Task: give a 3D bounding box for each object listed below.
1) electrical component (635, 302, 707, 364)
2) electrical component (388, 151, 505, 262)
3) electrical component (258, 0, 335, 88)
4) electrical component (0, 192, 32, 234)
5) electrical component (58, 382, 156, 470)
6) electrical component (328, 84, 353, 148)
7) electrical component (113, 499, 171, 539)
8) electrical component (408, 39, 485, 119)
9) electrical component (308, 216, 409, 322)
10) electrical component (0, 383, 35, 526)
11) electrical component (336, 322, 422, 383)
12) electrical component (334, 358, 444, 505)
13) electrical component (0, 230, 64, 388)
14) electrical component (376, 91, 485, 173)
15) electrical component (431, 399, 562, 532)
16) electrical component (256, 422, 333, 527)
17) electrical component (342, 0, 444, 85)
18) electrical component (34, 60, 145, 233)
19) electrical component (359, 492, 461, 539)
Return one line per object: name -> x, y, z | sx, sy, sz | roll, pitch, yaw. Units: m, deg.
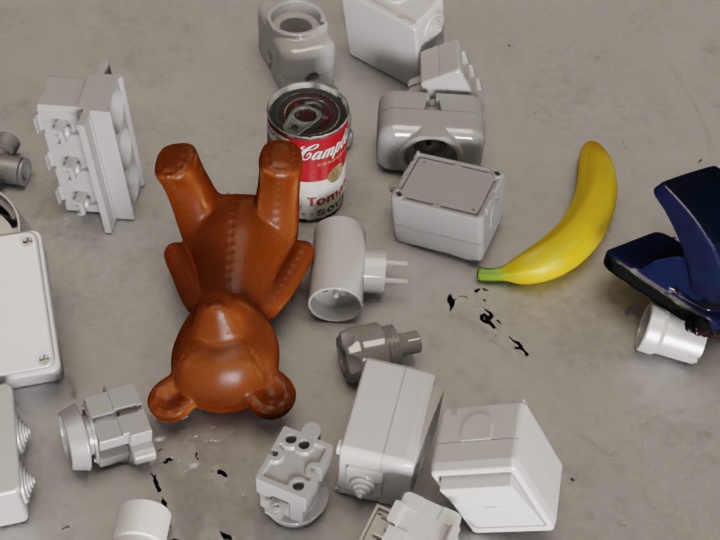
electrical component -> 0.245, 0.051, 0.846 | 0.046, 0.040, 0.040 | 18, 51, 5
electrical component -> 0.069, -0.053, 0.913 | 0.096, 0.061, 0.061 | 15, 51, 19
electrical component -> -0.062, -0.221, 1.040 | 0.054, 0.059, 0.095 | -15, 53, -16
electrical component -> -0.314, -0.019, 0.869 | 0.099, 0.064, 0.099 | 1, 64, -3
electrical component -> -0.182, 0.114, 0.763 | 0.055, 0.048, 0.066 | -13, 52, -23
electrical component -> -0.029, -0.139, 0.972 | 0.048, 0.062, 0.048 | 2, 50, -2
electrical component -> -0.147, 0.185, 0.708 | 0.044, 0.044, 0.065 | 4, 45, 0
electrical component -> 0.069, -0.166, 1.005 | 0.077, 0.065, 0.047 | -16, 47, 21
electrical component -> 0.000, 0.000, 0.869 | 0.079, 0.044, 0.077 | 3, 50, -1
electrical component -> -0.277, 0.134, 0.737 | 0.100, 0.048, 0.099 | -10, 52, -12
electrical component -> 0.016, 0.061, 0.820 | 0.062, 0.043, 0.043 | -11, 52, -14
electrical component -> 0.020, 0.121, 0.758 | 0.061, 0.061, 0.096 | 12, 50, 7
electrical component -> -0.281, 0.035, 0.792 | 0.109, 0.056, 0.108 | -9, 77, -11
electrical component -> 0.063, -0.120, 0.968 | 0.095, 0.053, 0.059 | 3, 50, -1
electrical component -> 0.096, 0.141, 0.730 | 0.062, 0.096, 0.061 | -9, 44, 28
electrical component -> -0.045, 0.145, 0.737 | 0.048, 0.055, 0.066 | 20, 52, 13
electrical component -> 0.034, -0.234, 1.033 | 0.100, 0.099, 0.048 | 33, 68, 22
electrical component -> -0.222, -0.101, 0.890 | 0.063, 0.121, 0.078 | 4, 50, 3
electrical component -> 0.022, 0.208, 0.684 | 0.079, 0.063, 0.121 | 21, 52, 14
